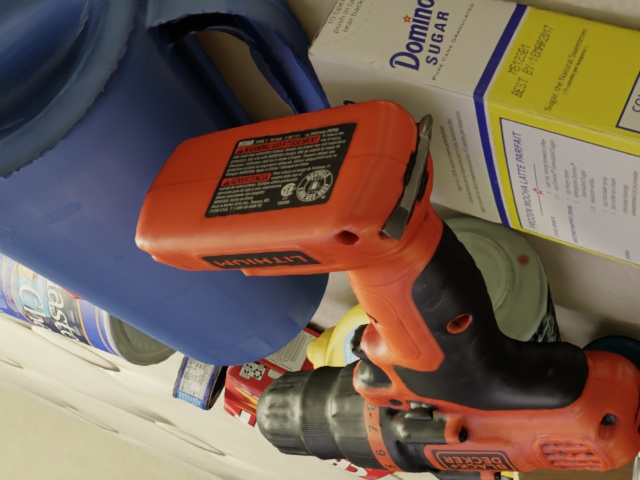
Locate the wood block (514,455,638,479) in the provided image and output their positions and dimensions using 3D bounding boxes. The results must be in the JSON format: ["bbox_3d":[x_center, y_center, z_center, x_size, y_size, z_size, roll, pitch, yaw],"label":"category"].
[{"bbox_3d":[0.200,0.159,0.522,0.206,0.090,0.090,1,127,8],"label":"wood block"}]

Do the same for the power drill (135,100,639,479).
[{"bbox_3d":[0.014,0.033,0.418,0.185,0.057,0.187,-8,140,34],"label":"power drill"}]

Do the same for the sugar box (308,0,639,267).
[{"bbox_3d":[0.090,-0.033,0.364,0.176,0.048,0.093,22,162,24],"label":"sugar box"}]

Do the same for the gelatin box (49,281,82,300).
[{"bbox_3d":[-0.150,-0.017,0.659,0.030,0.089,0.073,9,156,40],"label":"gelatin box"}]

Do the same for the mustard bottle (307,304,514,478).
[{"bbox_3d":[0.059,0.083,0.669,0.192,0.058,0.096,5,116,49],"label":"mustard bottle"}]

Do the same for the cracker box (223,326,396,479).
[{"bbox_3d":[0.001,0.141,0.921,0.164,0.072,0.214,26,163,2],"label":"cracker box"}]

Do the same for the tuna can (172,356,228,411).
[{"bbox_3d":[-0.095,0.103,0.923,0.034,0.086,0.086,22,162,5],"label":"tuna can"}]

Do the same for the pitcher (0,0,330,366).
[{"bbox_3d":[-0.074,-0.030,0.486,0.149,0.145,0.242,31,171,32],"label":"pitcher"}]

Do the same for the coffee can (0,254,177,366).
[{"bbox_3d":[-0.165,0.022,0.766,0.140,0.102,0.102,15,159,31],"label":"coffee can"}]

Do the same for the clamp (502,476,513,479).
[{"bbox_3d":[0.169,0.202,0.863,0.164,0.036,0.210,46,152,-1],"label":"clamp"}]
